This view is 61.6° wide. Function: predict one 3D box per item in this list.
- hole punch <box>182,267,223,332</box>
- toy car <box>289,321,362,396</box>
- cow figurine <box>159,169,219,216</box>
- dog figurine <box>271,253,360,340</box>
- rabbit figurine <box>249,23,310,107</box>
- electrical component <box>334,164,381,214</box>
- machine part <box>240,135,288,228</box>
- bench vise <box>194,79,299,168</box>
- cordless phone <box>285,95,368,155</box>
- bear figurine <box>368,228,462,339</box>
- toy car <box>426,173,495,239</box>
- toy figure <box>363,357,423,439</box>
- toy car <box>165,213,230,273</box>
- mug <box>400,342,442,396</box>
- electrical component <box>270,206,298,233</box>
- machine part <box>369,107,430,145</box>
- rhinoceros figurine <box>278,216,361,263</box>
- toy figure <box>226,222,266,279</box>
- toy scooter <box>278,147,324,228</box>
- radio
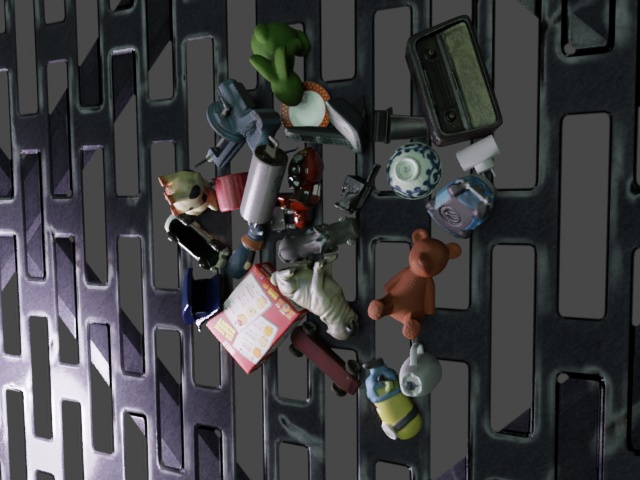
[{"bbox_3d":[-0.304,0.139,1.311,0.116,0.092,0.142,-37,50,37],"label":"hole punch"},{"bbox_3d":[0.014,0.270,1.232,0.202,0.053,0.089,37,114,21],"label":"toy car"},{"bbox_3d":[-0.304,-0.111,1.282,0.127,0.195,0.085,-21,79,-12],"label":"cow figurine"},{"bbox_3d":[-0.011,0.142,1.202,0.172,0.121,0.190,-13,94,32],"label":"dog figurine"},{"bbox_3d":[-0.079,-0.381,1.172,0.121,0.159,0.170,-19,83,14],"label":"rabbit figurine"},{"bbox_3d":[0.083,-0.116,1.161,0.048,0.075,0.119,29,109,18],"label":"electrical component"},{"bbox_3d":[-0.124,-0.120,1.184,0.079,0.079,0.243,37,132,17],"label":"machine part"},{"bbox_3d":[-0.193,-0.242,1.257,0.223,0.129,0.240,52,130,3],"label":"bench vise"},{"bbox_3d":[0.009,-0.244,1.136,0.184,0.146,0.088,4,78,10],"label":"cordless phone"},{"bbox_3d":[0.198,0.083,1.098,0.120,0.132,0.195,30,111,17],"label":"bear figurine"},{"bbox_3d":[0.287,-0.080,1.052,0.109,0.161,0.103,40,66,8],"label":"toy car"},{"bbox_3d":[0.154,0.341,1.160,0.089,0.082,0.180,-25,81,25],"label":"toy figure"},{"bbox_3d":[-0.311,0.003,1.357,0.202,0.056,0.073,37,101,16],"label":"toy car"},{"bbox_3d":[0.205,0.273,1.117,0.081,0.107,0.109,1,96,23],"label":"mug"},{"bbox_3d":[-0.098,-0.049,1.275,0.094,0.021,0.063,-4,93,24],"label":"electrical component"},{"bbox_3d":[0.173,-0.239,1.134,0.139,0.039,0.084,9,92,25],"label":"machine part"},{"bbox_3d":[-0.002,-0.004,1.187,0.190,0.112,0.073,-17,83,17],"label":"rhinoceros figurine"},{"bbox_3d":[-0.174,0.021,1.296,0.064,0.058,0.154,34,101,10],"label":"toy figure"},{"bbox_3d":[-0.046,-0.116,1.186,0.075,0.135,0.183,8,96,24],"label":"toy scooter"},{"bbox_3d":[0.257,-0.304,1.054,0.131,0.073,0.229,-17,85,5],"label":"radio"}]
